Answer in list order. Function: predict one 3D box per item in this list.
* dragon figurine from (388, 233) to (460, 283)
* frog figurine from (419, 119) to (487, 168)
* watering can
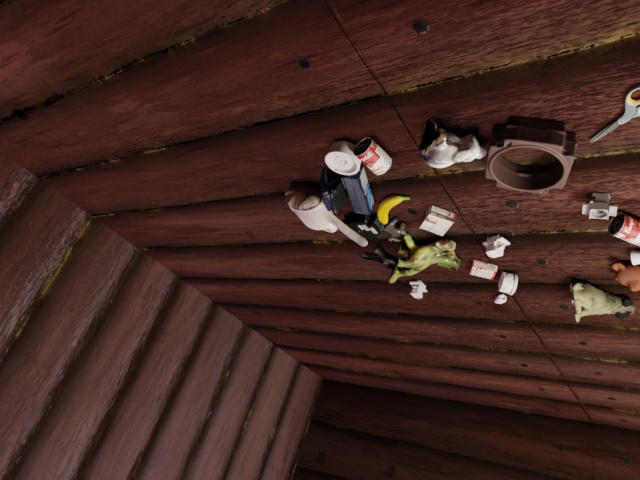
[{"bbox_3d":[0.399,0.089,1.926,0.243,0.125,0.402,10,153,3],"label":"dragon figurine"},{"bbox_3d":[0.346,-0.234,1.351,0.158,0.122,0.139,22,-173,-22],"label":"frog figurine"},{"bbox_3d":[0.006,-0.092,1.819,0.350,0.105,0.220,24,162,38],"label":"watering can"}]
